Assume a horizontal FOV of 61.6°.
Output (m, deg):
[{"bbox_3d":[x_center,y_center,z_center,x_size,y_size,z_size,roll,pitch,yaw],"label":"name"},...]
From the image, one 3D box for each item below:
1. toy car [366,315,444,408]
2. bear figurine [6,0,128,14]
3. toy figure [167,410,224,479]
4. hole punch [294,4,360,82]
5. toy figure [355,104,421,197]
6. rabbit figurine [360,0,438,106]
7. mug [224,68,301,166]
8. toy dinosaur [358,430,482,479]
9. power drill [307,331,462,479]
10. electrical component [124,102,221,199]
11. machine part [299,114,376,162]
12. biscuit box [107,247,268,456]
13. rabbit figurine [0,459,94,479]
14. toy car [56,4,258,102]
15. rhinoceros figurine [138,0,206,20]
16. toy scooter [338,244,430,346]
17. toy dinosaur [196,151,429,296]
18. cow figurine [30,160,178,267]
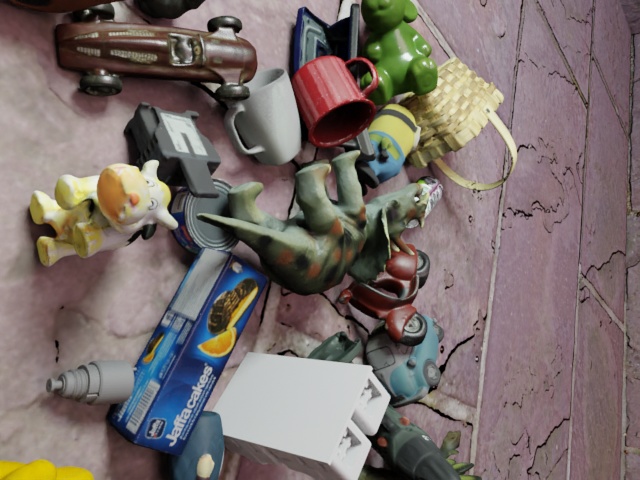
[{"bbox_3d":[0.127,0.173,0.846,0.103,0.109,0.162,42,46,-18],"label":"toy car"},{"bbox_3d":[-0.227,-0.301,0.454,0.120,0.132,0.195,10,85,-50],"label":"bear figurine"},{"bbox_3d":[-0.133,0.257,0.553,0.058,0.064,0.154,7,79,-7],"label":"toy figure"},{"bbox_3d":[0.015,-0.265,0.777,0.115,0.092,0.142,55,35,-77],"label":"hole punch"},{"bbox_3d":[0.102,-0.149,0.860,0.180,0.082,0.089,-49,124,-37],"label":"toy figure"},{"bbox_3d":[0.119,-0.327,0.850,0.159,0.121,0.170,-74,151,-44],"label":"rabbit figurine"},{"bbox_3d":[-0.068,-0.141,0.661,0.109,0.081,0.107,-57,136,-42],"label":"mug"},{"bbox_3d":[0.105,0.359,0.727,0.471,0.199,0.105,-12,93,-51],"label":"toy dinosaur"},{"bbox_3d":[0.078,0.223,0.709,0.086,0.232,0.207,-44,102,-12],"label":"power drill"},{"bbox_3d":[-0.143,-0.081,0.549,0.075,0.048,0.119,-5,59,-50],"label":"electrical component"},{"bbox_3d":[0.019,-0.151,0.763,0.139,0.039,0.084,6,68,-32],"label":"machine part"},{"bbox_3d":[-0.132,0.110,0.551,0.062,0.059,0.202,41,68,-41],"label":"biscuit box"},{"bbox_3d":[-0.217,0.213,0.381,0.122,0.173,0.162,-57,131,-31],"label":"rabbit figurine"},{"bbox_3d":[-0.157,-0.191,0.551,0.202,0.053,0.089,-5,93,-32],"label":"toy car"},{"bbox_3d":[-0.151,-0.331,0.561,0.073,0.112,0.190,2,99,-22],"label":"rhinoceros figurine"},{"bbox_3d":[0.099,0.071,0.828,0.135,0.075,0.184,15,48,-4],"label":"toy scooter"},{"bbox_3d":[0.000,-0.001,0.672,0.405,0.131,0.192,-30,106,-51],"label":"toy dinosaur"},{"bbox_3d":[-0.172,-0.024,0.459,0.098,0.167,0.068,-13,92,-48],"label":"cow figurine"}]
